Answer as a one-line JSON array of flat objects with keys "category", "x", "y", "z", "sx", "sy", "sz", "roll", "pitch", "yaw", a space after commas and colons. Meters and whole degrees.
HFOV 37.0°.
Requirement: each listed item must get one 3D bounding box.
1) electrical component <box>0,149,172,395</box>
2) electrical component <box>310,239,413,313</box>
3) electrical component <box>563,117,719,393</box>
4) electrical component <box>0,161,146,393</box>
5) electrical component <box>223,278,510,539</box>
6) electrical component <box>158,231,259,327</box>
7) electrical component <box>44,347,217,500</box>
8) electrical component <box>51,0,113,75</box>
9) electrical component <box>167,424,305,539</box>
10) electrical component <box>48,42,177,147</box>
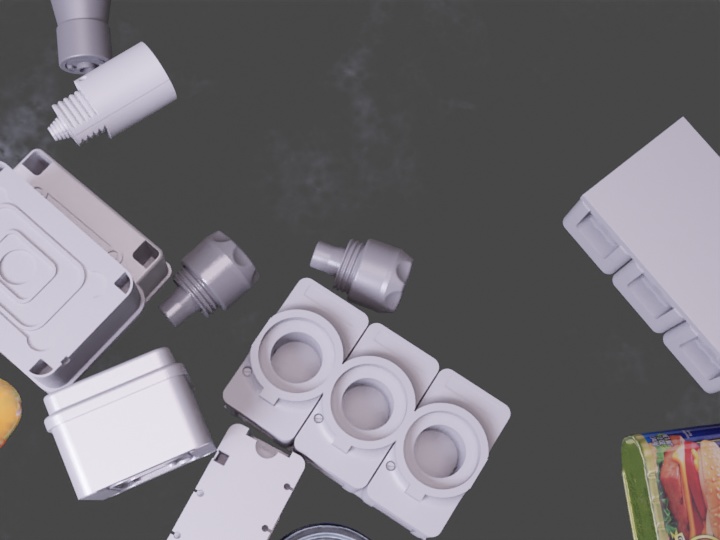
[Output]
[{"category": "electrical component", "x": -0.192, "y": 0.002, "z": 0.661, "sx": 0.109, "sy": 0.056, "sz": 0.108, "roll": 39, "pitch": 76, "yaw": 6}, {"category": "electrical component", "x": 0.000, "y": 0.000, "z": 0.683, "sx": 0.062, "sy": 0.043, "sz": 0.043, "roll": 20, "pitch": 75, "yaw": 2}, {"category": "electrical component", "x": 0.216, "y": -0.007, "z": 0.692, "sx": 0.089, "sy": 0.061, "sz": 0.150, "roll": -37, "pitch": 81, "yaw": -13}, {"category": "electrical component", "x": -0.185, "y": 0.005, "z": 0.600, "sx": 0.113, "sy": 0.057, "sz": 0.078, "roll": 40, "pitch": 76, "yaw": 6}, {"category": "electrical component", "x": 0.003, "y": 0.084, "z": 0.652, "sx": 0.150, "sy": 0.061, "sz": 0.089, "roll": 33, "pitch": 75, "yaw": 4}, {"category": "electrical component", "x": -0.098, "y": 0.009, "z": 0.673, "sx": 0.062, "sy": 0.043, "sz": 0.043, "roll": -43, "pitch": 82, "yaw": -12}, {"category": "electrical component", "x": -0.129, "y": 0.089, "z": 0.614, "sx": 0.078, "sy": 0.113, "sz": 0.057, "roll": -23, "pitch": 81, "yaw": -10}, {"category": "electrical component", "x": -0.184, "y": -0.163, "z": 0.714, "sx": 0.044, "sy": 0.044, "sz": 0.065, "roll": -6, "pitch": 80, "yaw": -6}, {"category": "electrical component", "x": -0.074, "y": 0.143, "z": 0.633, "sx": 0.050, "sy": 0.055, "sz": 0.089, "roll": 28, "pitch": 75, "yaw": 3}, {"category": "electrical component", "x": -0.165, "y": -0.109, "z": 0.699, "sx": 0.081, "sy": 0.043, "sz": 0.043, "roll": -34, "pitch": 80, "yaw": -12}]
